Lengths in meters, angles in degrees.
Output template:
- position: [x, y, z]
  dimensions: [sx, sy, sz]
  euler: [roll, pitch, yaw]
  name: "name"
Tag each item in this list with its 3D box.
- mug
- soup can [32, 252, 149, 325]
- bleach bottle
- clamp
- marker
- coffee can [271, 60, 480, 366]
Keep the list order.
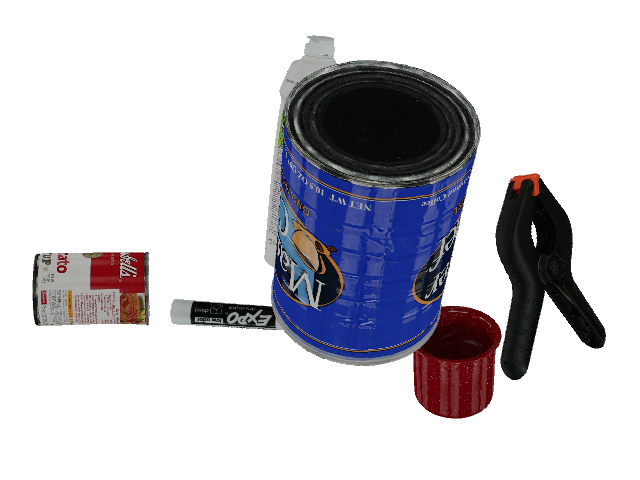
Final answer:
- position: [0.143, 0.120, 1.093]
  dimensions: [0.093, 0.081, 0.117]
  euler: [19, 39, 32]
  name: "mug"
- position: [-0.209, 0.045, 0.979]
  dimensions: [0.102, 0.068, 0.068]
  euler: [0, 0, -9]
  name: "soup can"
- position: [-0.004, -0.087, 1.129]
  dimensions: [0.103, 0.251, 0.067]
  euler: [20, 23, 40]
  name: "bleach bottle"
- position: [0.182, 0.032, 0.908]
  dimensions: [0.120, 0.171, 0.039]
  euler: [-25, 8, -40]
  name: "clamp"
- position: [-0.050, 0.056, 0.789]
  dimensions: [0.121, 0.020, 0.020]
  euler: [3, 0, 8]
  name: "marker"
- position: [0.026, -0.013, 0.595]
  dimensions: [0.102, 0.140, 0.103]
  euler: [3, 45, -3]
  name: "coffee can"
